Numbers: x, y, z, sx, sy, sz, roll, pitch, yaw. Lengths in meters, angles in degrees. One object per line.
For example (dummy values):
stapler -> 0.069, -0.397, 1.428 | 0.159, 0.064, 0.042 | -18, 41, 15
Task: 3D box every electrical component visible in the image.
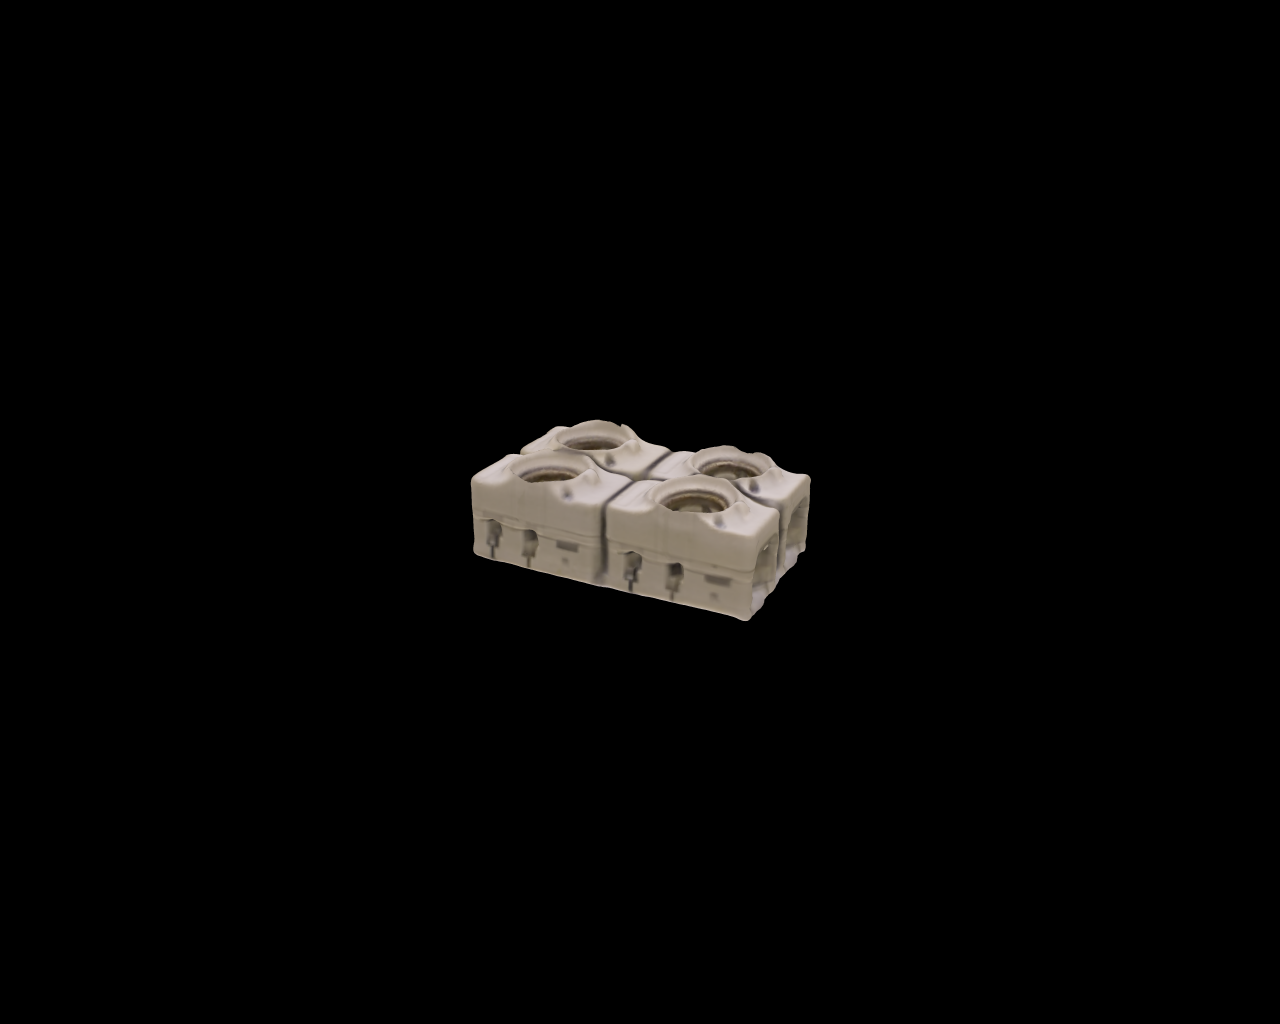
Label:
electrical component -> 0.001, -0.003, 0.650 | 0.186, 0.060, 0.106 | 12, 28, 25
